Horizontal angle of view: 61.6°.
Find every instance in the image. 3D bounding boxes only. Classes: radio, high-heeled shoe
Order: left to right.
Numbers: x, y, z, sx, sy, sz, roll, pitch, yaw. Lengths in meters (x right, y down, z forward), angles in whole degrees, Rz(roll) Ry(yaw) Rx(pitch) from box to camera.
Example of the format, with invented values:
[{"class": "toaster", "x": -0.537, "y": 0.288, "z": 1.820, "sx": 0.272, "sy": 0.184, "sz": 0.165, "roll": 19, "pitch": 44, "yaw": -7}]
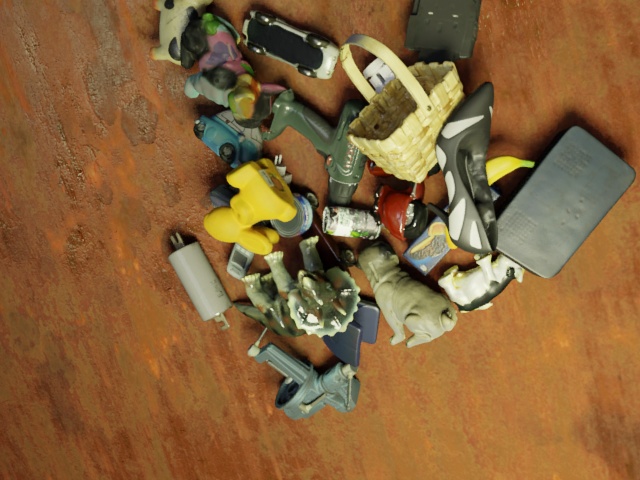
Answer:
[{"class": "high-heeled shoe", "x": 0.249, "y": -0.105, "z": 0.822, "sx": 0.145, "sy": 0.086, "sz": 0.248, "roll": 39, "pitch": 120, "yaw": 41}, {"class": "radio", "x": 0.383, "y": -0.056, "z": 0.873, "sx": 0.131, "sy": 0.073, "sz": 0.229, "roll": 37, "pitch": 99, "yaw": 8}]

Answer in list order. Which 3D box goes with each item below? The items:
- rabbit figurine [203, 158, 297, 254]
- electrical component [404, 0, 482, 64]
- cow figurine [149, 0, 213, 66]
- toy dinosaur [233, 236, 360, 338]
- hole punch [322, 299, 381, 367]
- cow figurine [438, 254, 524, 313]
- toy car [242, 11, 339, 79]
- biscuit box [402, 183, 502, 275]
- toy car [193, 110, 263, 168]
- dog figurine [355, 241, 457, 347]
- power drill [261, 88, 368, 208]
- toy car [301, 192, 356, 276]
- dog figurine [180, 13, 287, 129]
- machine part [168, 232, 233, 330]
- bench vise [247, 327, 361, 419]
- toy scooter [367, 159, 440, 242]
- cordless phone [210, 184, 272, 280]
[{"class": "rabbit figurine", "x": -0.135, "y": -0.051, "z": 1.012, "sx": 0.173, "sy": 0.122, "sz": 0.162, "roll": -32, "pitch": 101, "yaw": 15}, {"class": "electrical component", "x": 0.207, "y": -0.355, "z": 0.904, "sx": 0.115, "sy": 0.058, "sz": 0.134, "roll": 14, "pitch": 108, "yaw": 20}, {"class": "cow figurine", "x": -0.261, "y": -0.442, "z": 1.055, "sx": 0.127, "sy": 0.085, "sz": 0.194, "roll": 18, "pitch": 107, "yaw": 23}, {"class": "toy dinosaur", "x": -0.056, "y": 0.127, "z": 1.056, "sx": 0.404, "sy": 0.131, "sz": 0.192, "roll": -46, "pitch": 65, "yaw": 54}, {"class": "hole punch", "x": 0.051, "y": 0.178, "z": 1.076, "sx": 0.116, "sy": 0.092, "sz": 0.142, "roll": 15, "pitch": 128, "yaw": 20}, {"class": "cow figurine", "x": 0.308, "y": 0.067, "z": 0.966, "sx": 0.167, "sy": 0.068, "sz": 0.098, "roll": -31, "pitch": 90, "yaw": 25}, {"class": "toy car", "x": -0.058, "y": -0.366, "z": 1.010, "sx": 0.202, "sy": 0.056, "sz": 0.073, "roll": 28, "pitch": 119, "yaw": 14}, {"class": "biscuit box", "x": 0.239, "y": -0.030, "z": 0.973, "sx": 0.063, "sy": 0.059, "sz": 0.202, "roll": 42, "pitch": 114, "yaw": 8}, {"class": "toy car", "x": -0.169, "y": -0.205, "z": 1.078, "sx": 0.162, "sy": 0.109, "sz": 0.103, "roll": 43, "pitch": 93, "yaw": 19}, {"class": "dog figurine", "x": 0.155, "y": 0.085, "z": 0.983, "sx": 0.172, "sy": 0.121, "sz": 0.190, "roll": -23, "pitch": 96, "yaw": 52}, {"class": "power drill", "x": -0.007, "y": -0.176, "z": 1.020, "sx": 0.207, "sy": 0.086, "sz": 0.231, "roll": 34, "pitch": 127, "yaw": 16}, {"class": "toy car", "x": -0.002, "y": -0.003, "z": 1.081, "sx": 0.089, "sy": 0.053, "sz": 0.202, "roll": -38, "pitch": 84, "yaw": 32}, {"class": "dog figurine", "x": -0.158, "y": -0.309, "z": 0.987, "sx": 0.219, "sy": 0.108, "sz": 0.191, "roll": 28, "pitch": 127, "yaw": 42}, {"class": "machine part", "x": -0.266, "y": 0.092, "z": 1.198, "sx": 0.079, "sy": 0.079, "sz": 0.243, "roll": -28, "pitch": 91, "yaw": 25}, {"class": "bench vise", "x": -0.040, "y": 0.284, "z": 1.124, "sx": 0.240, "sy": 0.129, "sz": 0.223, "roll": 39, "pitch": 135, "yaw": -11}, {"class": "toy scooter", "x": 0.138, "y": -0.092, "z": 0.975, "sx": 0.135, "sy": 0.075, "sz": 0.184, "roll": 12, "pitch": 79, "yaw": 23}, {"class": "cordless phone", "x": -0.179, "y": -0.016, "z": 1.135, "sx": 0.147, "sy": 0.089, "sz": 0.184, "roll": 31, "pitch": 117, "yaw": 11}]
